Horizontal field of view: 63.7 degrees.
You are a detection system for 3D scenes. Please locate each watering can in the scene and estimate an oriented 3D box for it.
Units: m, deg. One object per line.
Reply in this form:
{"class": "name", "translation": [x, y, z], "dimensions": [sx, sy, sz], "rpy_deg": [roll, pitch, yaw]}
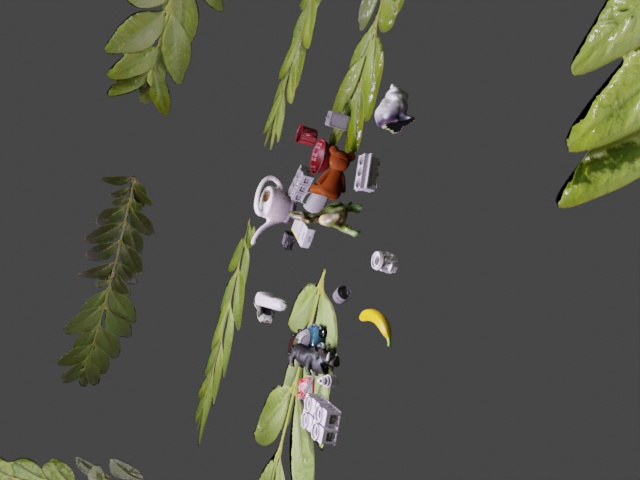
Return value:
{"class": "watering can", "translation": [-0.223, -0.130, 2.443], "dimensions": [0.104, 0.223, 0.351], "rpy_deg": [-4, 74, 49]}

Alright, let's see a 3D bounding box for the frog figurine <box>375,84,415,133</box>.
{"class": "frog figurine", "translation": [0.231, -0.435, 1.650], "dimensions": [0.135, 0.123, 0.162], "rpy_deg": [108, 156, -72]}

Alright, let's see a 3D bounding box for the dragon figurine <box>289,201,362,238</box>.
{"class": "dragon figurine", "translation": [0.006, -0.093, 1.845], "dimensions": [0.412, 0.242, 0.122], "rpy_deg": [-160, 78, -66]}
